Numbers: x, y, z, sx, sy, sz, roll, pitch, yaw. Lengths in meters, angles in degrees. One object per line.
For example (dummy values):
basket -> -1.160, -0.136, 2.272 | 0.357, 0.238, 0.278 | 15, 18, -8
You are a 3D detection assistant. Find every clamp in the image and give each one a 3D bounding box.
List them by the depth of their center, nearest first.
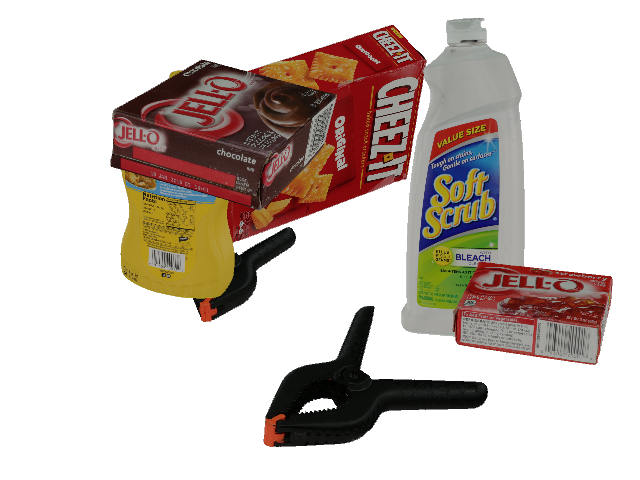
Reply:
clamp -> 0.039, 0.138, 0.971 | 0.165, 0.036, 0.209 | 28, 38, 33
clamp -> -0.096, 0.030, 1.254 | 0.120, 0.039, 0.171 | -2, 41, 10

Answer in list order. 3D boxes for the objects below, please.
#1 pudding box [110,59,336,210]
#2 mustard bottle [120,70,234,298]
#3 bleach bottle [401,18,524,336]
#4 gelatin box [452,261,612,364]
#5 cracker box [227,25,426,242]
pudding box -> -0.052, -0.062, 0.597 | 0.090, 0.039, 0.113 | 17, 26, 13
mustard bottle -> -0.117, -0.048, 0.886 | 0.096, 0.192, 0.058 | 12, 30, 12
bleach bottle -> 0.112, -0.050, 0.860 | 0.103, 0.251, 0.068 | 2, 15, 20
gelatin box -> 0.135, 0.043, 0.674 | 0.089, 0.030, 0.073 | 7, 24, 19
cracker box -> -0.008, -0.102, 1.052 | 0.213, 0.164, 0.072 | -21, 53, -22
